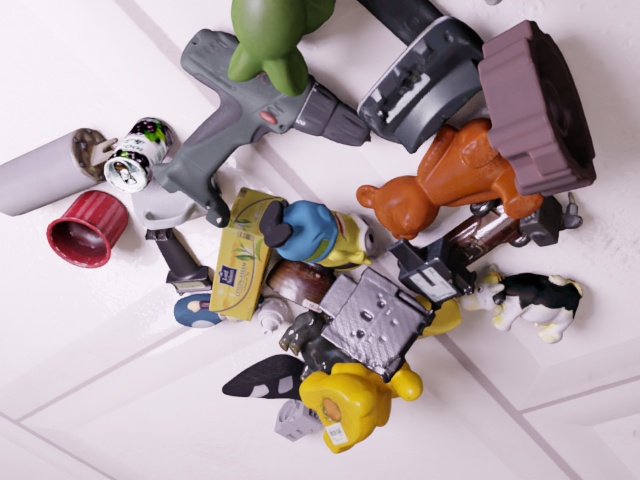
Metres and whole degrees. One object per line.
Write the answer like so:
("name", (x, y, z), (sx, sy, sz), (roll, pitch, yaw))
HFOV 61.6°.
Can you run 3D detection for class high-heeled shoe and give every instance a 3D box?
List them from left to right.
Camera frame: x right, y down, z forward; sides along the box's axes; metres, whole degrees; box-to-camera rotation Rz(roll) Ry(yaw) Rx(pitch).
("high-heeled shoe", (-0.038, 0.279, 0.953), (0.249, 0.086, 0.145), (-13, 107, -4))

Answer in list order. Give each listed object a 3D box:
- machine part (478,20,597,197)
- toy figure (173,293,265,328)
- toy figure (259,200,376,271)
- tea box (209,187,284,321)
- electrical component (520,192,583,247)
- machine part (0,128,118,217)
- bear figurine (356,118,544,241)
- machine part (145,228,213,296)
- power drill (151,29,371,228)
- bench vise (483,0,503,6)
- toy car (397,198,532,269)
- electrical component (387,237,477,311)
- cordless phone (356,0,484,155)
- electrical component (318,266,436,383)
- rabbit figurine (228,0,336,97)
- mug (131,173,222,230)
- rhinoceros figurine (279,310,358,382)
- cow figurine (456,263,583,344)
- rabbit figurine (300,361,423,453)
("machine part", (0.219, -0.127, 0.539), (0.056, 0.179, 0.179), (-18, 125, 39))
("toy figure", (-0.162, 0.111, 0.875), (0.155, 0.064, 0.057), (-7, 99, 19))
("toy figure", (-0.002, -0.006, 0.704), (0.180, 0.082, 0.089), (8, 167, -44))
("tea box", (-0.105, 0.023, 0.767), (0.068, 0.098, 0.169), (16, 131, -3))
("electrical component", (0.283, -0.039, 0.669), (0.102, 0.078, 0.045), (43, 142, -24))
("machine part", (-0.369, -0.091, 0.734), (0.243, 0.079, 0.079), (-16, 124, 23))
("bear figurine", (0.141, -0.057, 0.643), (0.196, 0.132, 0.120), (-34, 112, 24))
("machine part", (-0.221, 0.034, 0.836), (0.084, 0.039, 0.138), (-6, 130, 25))
("power drill", (-0.083, -0.115, 0.632), (0.232, 0.086, 0.207), (35, 109, -12))
("bench vise", (0.170, -0.258, 0.412), (0.224, 0.240, 0.128), (-7, 133, 35))
("toy car", (0.194, 0.013, 0.737), (0.089, 0.053, 0.202), (35, 125, -22))
("electrical component", (0.140, 0.034, 0.705), (0.119, 0.048, 0.075), (42, 131, -12))
("cordless phone", (0.077, -0.198, 0.578), (0.184, 0.089, 0.146), (41, 122, -9))
("electrical component", (0.067, 0.105, 0.708), (0.134, 0.115, 0.058), (32, 173, 20))
("rabbit figurine", (-0.049, -0.221, 0.511), (0.121, 0.170, 0.159), (15, 129, -2))
("mug", (-0.189, -0.057, 0.717), (0.107, 0.110, 0.080), (-9, 124, 0))
("rhinoceros figurine", (0.018, 0.199, 0.890), (0.190, 0.112, 0.073), (52, 158, -12))
("cow figurine", (0.282, 0.079, 0.763), (0.167, 0.068, 0.098), (16, 124, -9))
("rabbit figurine", (0.079, 0.215, 0.807), (0.122, 0.173, 0.162), (57, 133, 19))
